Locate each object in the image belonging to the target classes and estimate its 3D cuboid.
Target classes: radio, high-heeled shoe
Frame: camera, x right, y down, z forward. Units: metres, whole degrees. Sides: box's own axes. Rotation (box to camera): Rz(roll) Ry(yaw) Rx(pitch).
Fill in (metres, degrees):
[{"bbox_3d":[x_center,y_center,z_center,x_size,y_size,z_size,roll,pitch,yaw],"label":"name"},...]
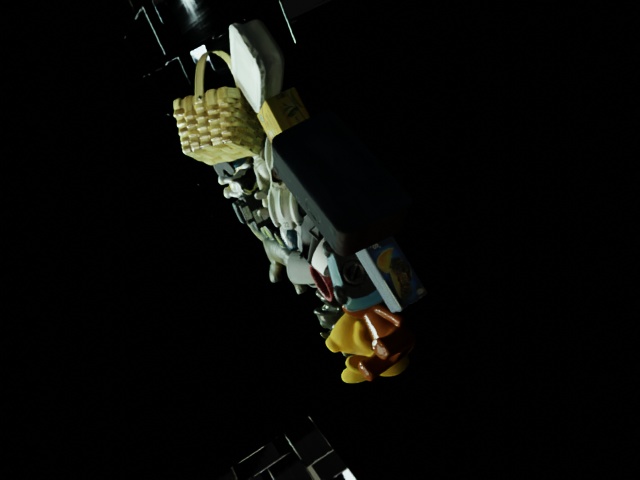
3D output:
[{"bbox_3d":[0.027,-0.091,0.839,0.230,0.131,0.073,53,161,27],"label":"radio"},{"bbox_3d":[-0.019,-0.067,1.214,0.145,0.086,0.248,-53,-29,-63],"label":"high-heeled shoe"}]

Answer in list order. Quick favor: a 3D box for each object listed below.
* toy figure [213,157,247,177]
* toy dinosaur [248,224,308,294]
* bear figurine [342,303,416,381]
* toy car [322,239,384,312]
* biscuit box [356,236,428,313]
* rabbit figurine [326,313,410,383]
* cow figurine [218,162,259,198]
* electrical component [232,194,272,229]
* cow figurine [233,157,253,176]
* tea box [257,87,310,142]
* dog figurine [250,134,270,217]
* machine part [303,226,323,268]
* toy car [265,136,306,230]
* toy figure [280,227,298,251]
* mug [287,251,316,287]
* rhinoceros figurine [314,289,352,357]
[{"bbox_3d":[-0.206,-0.235,1.302,0.082,0.180,0.089,9,137,10],"label":"toy figure"},{"bbox_3d":[-0.108,0.021,1.535,0.472,0.105,0.198,19,129,55],"label":"toy dinosaur"},{"bbox_3d":[0.097,0.158,1.079,0.196,0.132,0.120,49,138,22],"label":"bear figurine"},{"bbox_3d":[0.069,0.056,1.031,0.103,0.109,0.161,50,-164,-76],"label":"toy car"},{"bbox_3d":[0.104,0.024,0.933,0.202,0.059,0.063,59,166,6],"label":"biscuit box"},{"bbox_3d":[0.109,0.234,1.169,0.173,0.162,0.121,35,143,21],"label":"rabbit figurine"},{"bbox_3d":[-0.162,-0.161,1.332,0.098,0.167,0.068,9,126,34],"label":"cow figurine"},{"bbox_3d":[-0.158,-0.098,1.412,0.058,0.134,0.114,35,148,60],"label":"electrical component"},{"bbox_3d":[-0.210,-0.192,1.505,0.194,0.085,0.127,69,169,-19],"label":"cow figurine"},{"bbox_3d":[-0.046,-0.188,1.019,0.169,0.068,0.098,63,163,-5],"label":"tea box"},{"bbox_3d":[-0.111,-0.160,1.263,0.172,0.121,0.191,90,163,-59],"label":"dog figurine"},{"bbox_3d":[-0.002,-0.003,1.130,0.039,0.084,0.138,26,132,9],"label":"machine part"},{"bbox_3d":[-0.071,-0.121,1.101,0.074,0.056,0.201,-3,90,33],"label":"toy car"},{"bbox_3d":[-0.076,-0.052,1.335,0.064,0.058,0.154,-24,77,34],"label":"toy figure"},{"bbox_3d":[-0.012,0.077,1.318,0.107,0.081,0.109,-3,125,34],"label":"mug"},{"bbox_3d":[0.053,0.196,1.315,0.190,0.112,0.073,49,-166,-5],"label":"rhinoceros figurine"}]
